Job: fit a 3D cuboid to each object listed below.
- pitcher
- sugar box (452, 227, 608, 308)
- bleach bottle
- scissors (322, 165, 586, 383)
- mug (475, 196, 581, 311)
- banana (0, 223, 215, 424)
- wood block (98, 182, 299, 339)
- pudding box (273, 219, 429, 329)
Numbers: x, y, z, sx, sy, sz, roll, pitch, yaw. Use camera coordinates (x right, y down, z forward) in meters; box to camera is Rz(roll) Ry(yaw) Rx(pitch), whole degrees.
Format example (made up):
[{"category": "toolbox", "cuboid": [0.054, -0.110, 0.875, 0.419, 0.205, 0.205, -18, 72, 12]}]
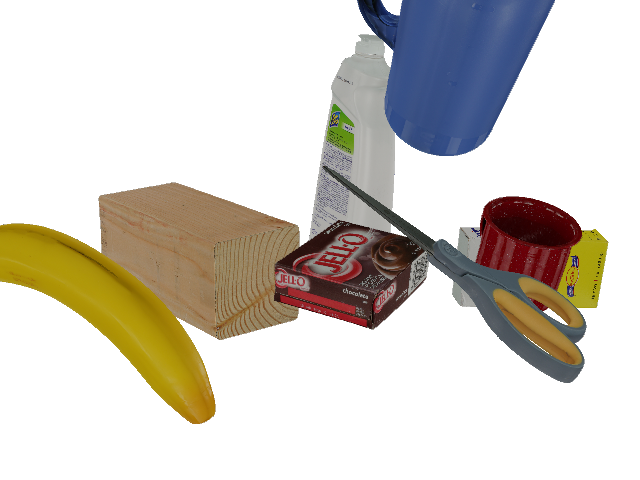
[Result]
[{"category": "pitcher", "cuboid": [0.117, -0.190, 0.935, 0.144, 0.149, 0.243, -19, -29, -20]}, {"category": "sugar box", "cuboid": [0.254, 0.034, 1.303, 0.176, 0.093, 0.048, -1, 21, -10]}, {"category": "bleach bottle", "cuboid": [0.044, -0.093, 1.152, 0.067, 0.251, 0.103, -7, 24, -34]}, {"category": "scissors", "cuboid": [0.094, 0.013, 0.682, 0.202, 0.016, 0.096, 45, 30, 22]}, {"category": "mug", "cuboid": [0.185, 0.010, 1.017, 0.093, 0.081, 0.117, -6, 35, -26]}, {"category": "banana", "cuboid": [-0.140, 0.038, 0.636, 0.198, 0.070, 0.037, 25, 28, 13]}, {"category": "wood block", "cuboid": [-0.117, 0.013, 0.994, 0.090, 0.090, 0.206, -12, 21, -37]}, {"category": "pudding box", "cuboid": [0.027, 0.025, 0.861, 0.090, 0.039, 0.113, 15, 24, 24]}]
